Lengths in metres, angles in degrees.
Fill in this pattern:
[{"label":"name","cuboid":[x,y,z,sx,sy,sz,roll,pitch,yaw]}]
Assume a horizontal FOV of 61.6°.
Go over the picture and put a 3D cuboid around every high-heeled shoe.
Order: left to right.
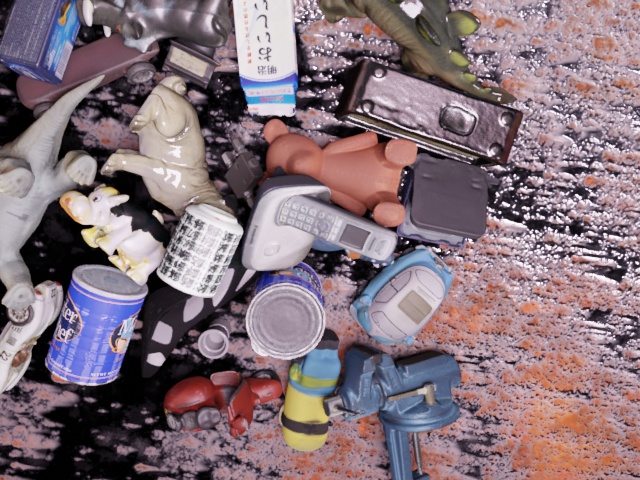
[{"label":"high-heeled shoe","cuboid":[-0.177,0.107,0.793,0.145,0.086,0.248,9,119,-25]}]

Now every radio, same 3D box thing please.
[{"label":"radio","cuboid":[0.141,-0.163,0.715,0.230,0.131,0.073,16,97,-5]}]

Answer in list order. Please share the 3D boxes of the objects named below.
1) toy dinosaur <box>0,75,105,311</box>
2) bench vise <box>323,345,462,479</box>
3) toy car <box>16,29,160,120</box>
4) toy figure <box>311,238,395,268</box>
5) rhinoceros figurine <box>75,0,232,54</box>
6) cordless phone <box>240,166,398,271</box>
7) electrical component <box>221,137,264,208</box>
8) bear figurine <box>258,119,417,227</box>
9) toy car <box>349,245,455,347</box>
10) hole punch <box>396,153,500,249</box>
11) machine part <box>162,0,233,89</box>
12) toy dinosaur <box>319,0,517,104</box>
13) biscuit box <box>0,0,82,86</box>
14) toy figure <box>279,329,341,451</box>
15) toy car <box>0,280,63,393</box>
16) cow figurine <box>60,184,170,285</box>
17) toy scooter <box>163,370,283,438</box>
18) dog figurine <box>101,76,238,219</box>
[{"label":"toy dinosaur","cuboid":[-0.420,-0.051,0.721,0.192,0.131,0.404,24,80,37]},{"label":"bench vise","cuboid":[0.116,0.269,0.780,0.223,0.129,0.240,-11,95,-34]},{"label":"toy car","cuboid":[-0.312,-0.231,0.728,0.202,0.053,0.089,-23,80,1]},{"label":"toy figure","cuboid":[0.036,-0.004,0.775,0.154,0.064,0.057,17,91,-4]},{"label":"rhinoceros figurine","cuboid":[-0.204,-0.286,0.672,0.190,0.073,0.112,8,98,-2]},{"label":"cordless phone","cuboid":[-0.002,-0.001,0.697,0.184,0.089,0.146,23,129,2]},{"label":"electrical component","cuboid":[-0.105,-0.092,0.753,0.063,0.021,0.094,-39,76,47]},{"label":"bear figurine","cuboid":[0.016,-0.097,0.727,0.196,0.132,0.120,10,102,-10]},{"label":"toy car","cuboid":[0.126,0.089,0.777,0.161,0.103,0.109,-44,100,8]},{"label":"hole punch","cuboid":[0.174,-0.051,0.770,0.142,0.092,0.116,12,71,-1]},{"label":"machine part","cuboid":[-0.160,-0.283,0.732,0.084,0.039,0.138,23,101,2]},{"label":"toy dinosaur","cuboid":[0.073,-0.318,0.650,0.471,0.198,0.105,37,90,-10]},{"label":"biscuit box","cuboid":[-0.340,-0.304,0.683,0.063,0.059,0.202,16,85,5]},{"label":"toy figure","cuboid":[-0.015,0.224,0.803,0.082,0.089,0.180,14,102,1]},{"label":"toy car","cuboid":[-0.439,0.146,0.782,0.056,0.073,0.201,34,98,-4]},{"label":"cow figurine","cuboid":[-0.264,-0.022,0.719,0.068,0.167,0.098,29,67,32]},{"label":"toy scooter","cuboid":[-0.146,0.242,0.779,0.184,0.135,0.075,-10,102,1]},{"label":"dog figurine","cuboid":[-0.174,-0.105,0.741,0.190,0.121,0.172,31,107,-19]}]
